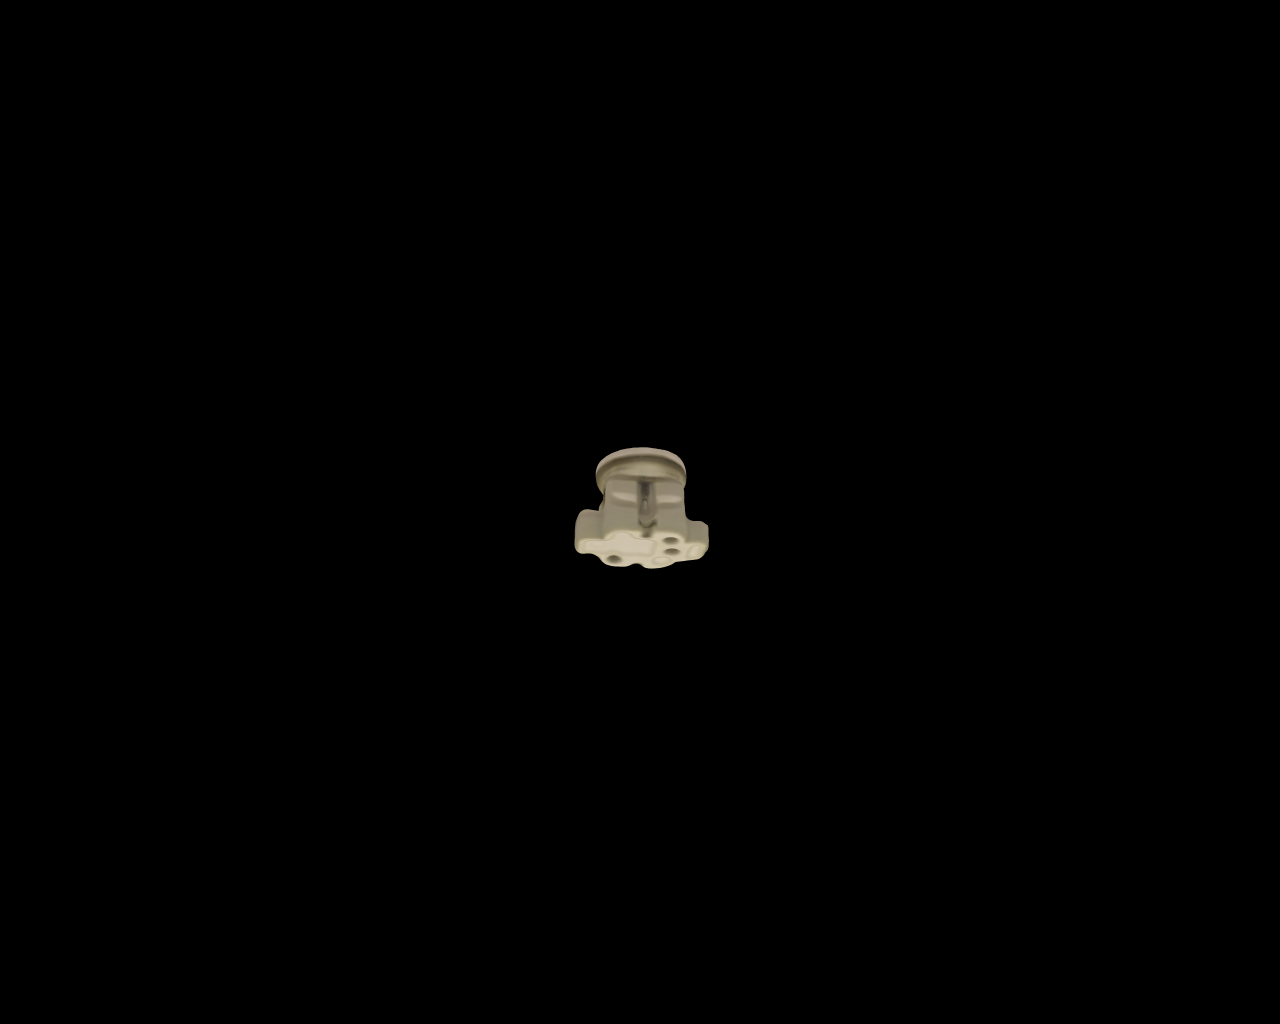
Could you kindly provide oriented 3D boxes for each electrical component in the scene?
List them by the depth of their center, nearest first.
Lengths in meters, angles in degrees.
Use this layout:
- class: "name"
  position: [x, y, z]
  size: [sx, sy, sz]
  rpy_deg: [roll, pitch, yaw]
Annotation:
- class: "electrical component"
  position: [0.001, -0.003, 0.650]
  size: [0.078, 0.057, 0.058]
  rpy_deg: [4, -28, -7]
